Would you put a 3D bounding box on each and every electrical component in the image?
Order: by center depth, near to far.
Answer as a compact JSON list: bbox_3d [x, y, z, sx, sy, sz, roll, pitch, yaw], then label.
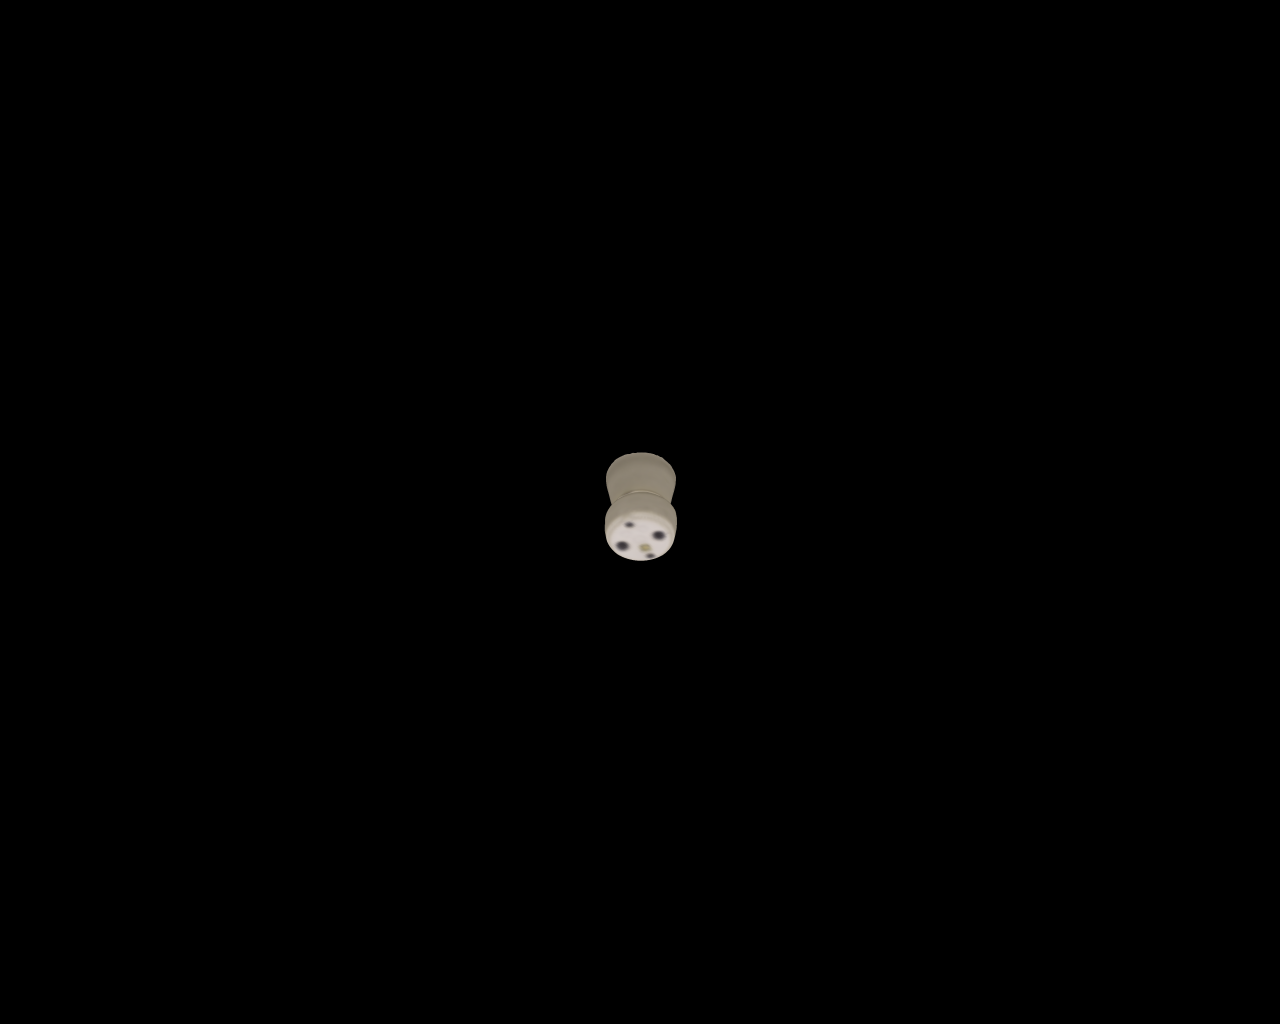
[{"bbox_3d":[0.001,-0.003,0.650,0.045,0.044,0.055,0,45,0],"label":"electrical component"}]
